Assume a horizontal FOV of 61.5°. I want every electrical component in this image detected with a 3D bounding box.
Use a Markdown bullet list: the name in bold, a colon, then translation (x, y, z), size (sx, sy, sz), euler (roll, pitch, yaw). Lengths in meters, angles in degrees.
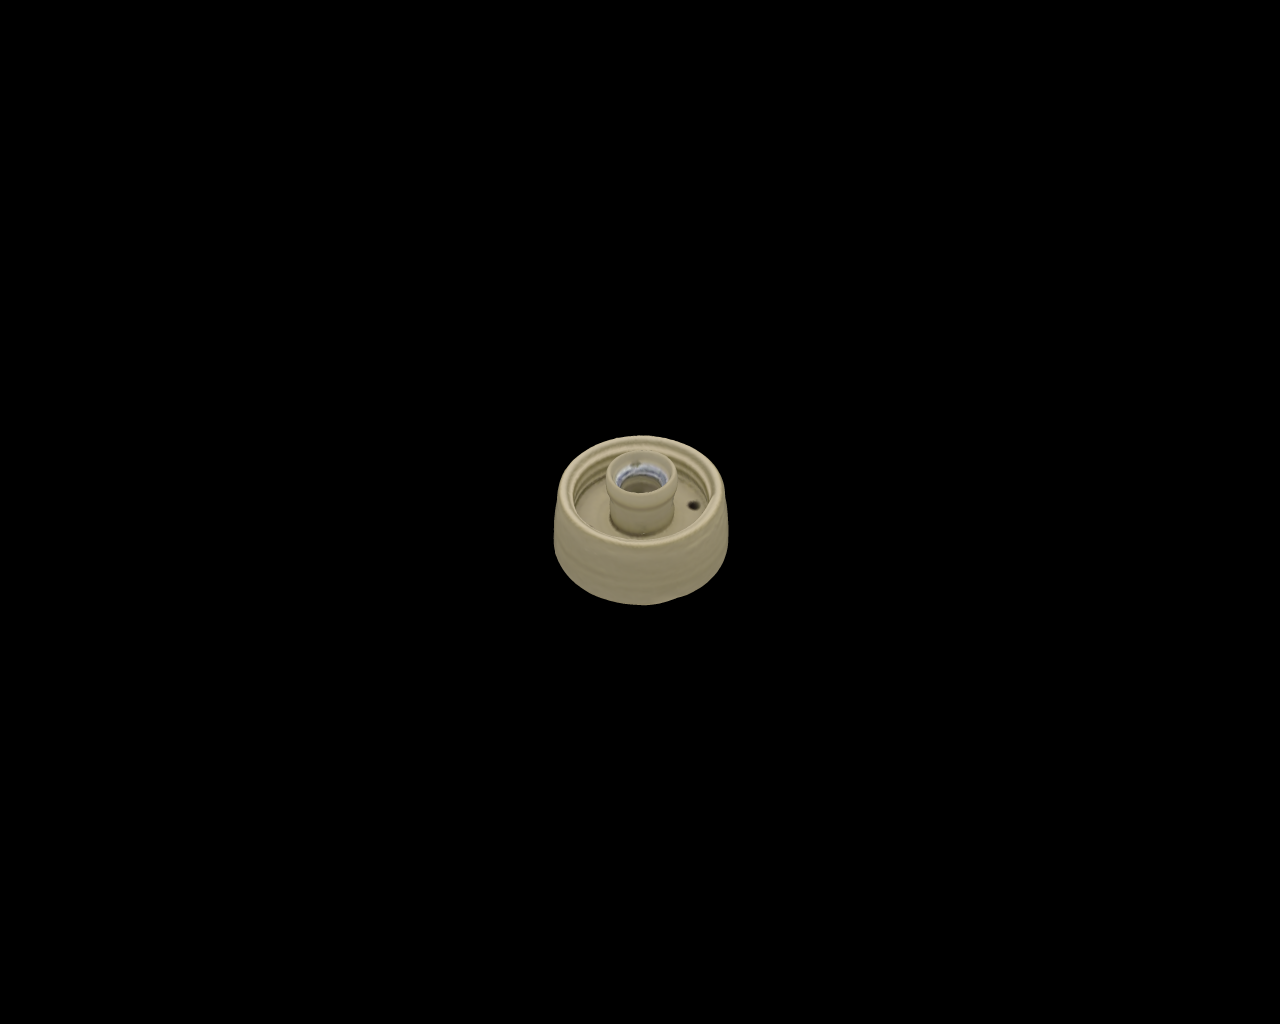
- **electrical component**: translation (0.001, -0.003, 0.650), size (0.108, 0.060, 0.108), euler (0, 43, 0)
